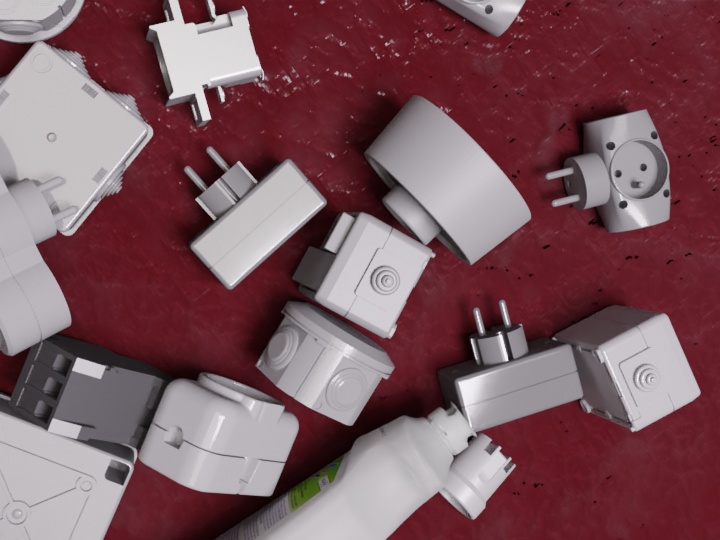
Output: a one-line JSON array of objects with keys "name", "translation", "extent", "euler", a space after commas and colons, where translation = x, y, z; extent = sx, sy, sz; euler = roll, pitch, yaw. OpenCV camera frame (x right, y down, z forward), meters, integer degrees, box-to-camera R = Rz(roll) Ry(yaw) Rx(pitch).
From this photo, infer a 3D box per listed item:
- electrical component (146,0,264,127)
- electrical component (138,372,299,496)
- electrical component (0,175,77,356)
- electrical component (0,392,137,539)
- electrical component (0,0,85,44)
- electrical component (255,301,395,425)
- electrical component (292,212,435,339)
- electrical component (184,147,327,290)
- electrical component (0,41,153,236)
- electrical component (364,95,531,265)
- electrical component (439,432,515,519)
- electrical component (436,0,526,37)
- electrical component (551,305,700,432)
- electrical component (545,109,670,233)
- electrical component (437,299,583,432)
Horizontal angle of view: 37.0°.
[{"name": "electrical component", "translation": [-0.097, -0.135, 0.679], "extent": [0.064, 0.042, 0.081], "euler": [-16, 96, -12]}, {"name": "electrical component", "translation": [-0.084, 0.101, 0.666], "extent": [0.054, 0.095, 0.059], "euler": [21, 88, 30]}, {"name": "electrical component", "translation": [-0.198, -0.028, 0.611], "extent": [0.074, 0.052, 0.138], "euler": [-30, 105, -27]}, {"name": "electrical component", "translation": [-0.208, 0.143, 0.662], "extent": [0.109, 0.056, 0.108], "euler": [24, 88, -11]}, {"name": "electrical component", "translation": [-0.207, -0.180, 0.650], "extent": [0.080, 0.051, 0.080], "euler": [-1, 93, -11]}, {"name": "electrical component", "translation": [-0.022, 0.058, 0.684], "extent": [0.080, 0.080, 0.051], "euler": [31, 92, -11]}, {"name": "electrical component", "translation": [0.000, 0.000, 0.677], "extent": [0.061, 0.096, 0.061], "euler": [29, 87, -11]}, {"name": "electrical component", "translation": [-0.079, -0.043, 0.684], "extent": [0.083, 0.047, 0.075], "euler": [-42, 99, -6]}, {"name": "electrical component", "translation": [-0.188, -0.080, 0.659], "extent": [0.100, 0.048, 0.099], "euler": [39, 86, -12]}, {"name": "electrical component", "translation": [0.049, -0.050, 0.681], "extent": [0.060, 0.108, 0.108], "euler": [-44, 100, 0]}, {"name": "electrical component", "translation": [0.077, 0.138, 0.728], "extent": [0.046, 0.040, 0.040], "euler": [-45, 100, -13]}, {"name": "electrical component", "translation": [0.078, -0.207, 0.709], "extent": [0.077, 0.044, 0.079], "euler": [29, 87, -11]}, {"name": "electrical component", "translation": [0.182, 0.062, 0.715], "extent": [0.061, 0.096, 0.061], "euler": [-26, 97, -9]}, {"name": "electrical component", "translation": [0.165, -0.063, 0.733], "extent": [0.079, 0.044, 0.077], "euler": [-14, 96, -10]}, {"name": "electrical component", "translation": [0.096, 0.059, 0.724], "extent": [0.083, 0.047, 0.075], "euler": [-16, 96, -10]}]
